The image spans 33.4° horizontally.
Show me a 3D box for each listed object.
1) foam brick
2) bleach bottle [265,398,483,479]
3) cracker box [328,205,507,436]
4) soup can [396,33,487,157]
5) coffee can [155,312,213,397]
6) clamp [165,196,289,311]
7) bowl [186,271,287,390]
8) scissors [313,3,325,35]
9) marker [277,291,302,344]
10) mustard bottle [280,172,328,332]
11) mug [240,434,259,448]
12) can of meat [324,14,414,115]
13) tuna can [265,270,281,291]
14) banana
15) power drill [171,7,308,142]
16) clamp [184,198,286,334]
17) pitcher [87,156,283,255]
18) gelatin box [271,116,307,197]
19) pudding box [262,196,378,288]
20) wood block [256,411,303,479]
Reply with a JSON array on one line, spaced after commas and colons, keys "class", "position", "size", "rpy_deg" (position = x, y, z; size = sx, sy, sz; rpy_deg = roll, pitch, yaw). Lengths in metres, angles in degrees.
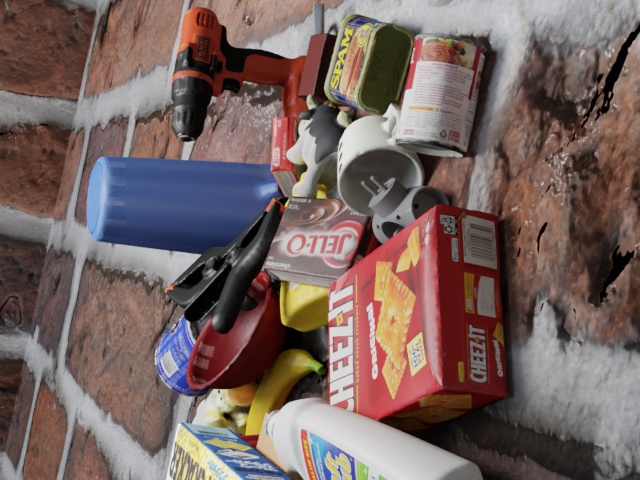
[{"class": "foam brick", "position": [0.013, -0.202, 1.272], "size": [0.051, 0.053, 0.078], "rpy_deg": [-161, 84, -67]}, {"class": "bleach bottle", "position": [0.033, 0.201, 0.913], "size": [0.251, 0.067, 0.102], "rpy_deg": [14, 115, 53]}, {"class": "cracker box", "position": [0.078, 0.084, 0.957], "size": [0.214, 0.072, 0.164], "rpy_deg": [140, 136, -56]}, {"class": "soup can", "position": [0.112, -0.133, 0.991], "size": [0.069, 0.068, 0.102], "rpy_deg": [-173, 94, -67]}, {"class": "coffee can", "position": [-0.149, 0.138, 1.415], "size": [0.141, 0.102, 0.103], "rpy_deg": [135, 140, -53]}, {"class": "clamp", "position": [-0.121, 0.046, 1.295], "size": [0.210, 0.036, 0.164], "rpy_deg": [-30, 32, 38]}, {"class": "bowl", "position": [-0.089, 0.118, 1.258], "size": [0.162, 0.055, 0.162], "rpy_deg": [-44, 23, 25]}, {"class": "scissors", "position": [-0.002, -0.193, 1.340], "size": [0.096, 0.016, 0.202], "rpy_deg": [-79, -10, -79]}, {"class": "marker", "position": [-0.045, 0.090, 1.307], "size": [0.121, 0.020, 0.020], "rpy_deg": [-122, 48, -58]}, {"class": "mustard bottle", "position": [-0.008, 0.002, 1.209], "size": [0.096, 0.058, 0.191], "rpy_deg": [-38, 44, 39]}, {"class": "mug", "position": [-0.083, 0.267, 1.210], "size": [0.117, 0.081, 0.093], "rpy_deg": [-48, 49, 47]}, {"class": "can of meat", "position": [0.055, -0.191, 1.167], "size": [0.084, 0.057, 0.102], "rpy_deg": [36, 112, 62]}, {"class": "tuna can", "position": [-0.037, 0.022, 1.302], "size": [0.086, 0.033, 0.086], "rpy_deg": [-168, 90, -67]}, {"class": "banana", "position": [-0.052, 0.189, 1.251], "size": [0.069, 0.037, 0.198], "rpy_deg": [-104, 34, -46]}, {"class": "power drill", "position": [-0.095, -0.190, 1.344], "size": [0.057, 0.187, 0.184], "rpy_deg": [-33, 48, 57]}, {"class": "clamp", "position": [-0.084, 0.032, 1.176], "size": [0.171, 0.039, 0.120], "rpy_deg": [-56, 27, -2]}, {"class": "pitcher", "position": [-0.175, -0.039, 1.385], "size": [0.145, 0.242, 0.149], "rpy_deg": [-128, 46, -59]}, {"class": "gelatin box", "position": [-0.037, -0.100, 1.310], "size": [0.089, 0.030, 0.073], "rpy_deg": [60, -151, -65]}, {"class": "pudding box", "position": [0.005, 0.003, 1.126], "size": [0.114, 0.039, 0.090], "rpy_deg": [5, 65, 39]}, {"class": "wood block", "position": [-0.028, 0.289, 1.080], "size": [0.091, 0.090, 0.206], "rpy_deg": [31, 107, 65]}]
